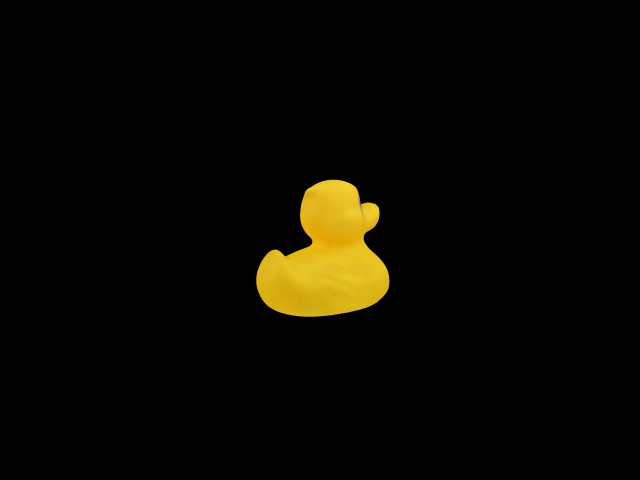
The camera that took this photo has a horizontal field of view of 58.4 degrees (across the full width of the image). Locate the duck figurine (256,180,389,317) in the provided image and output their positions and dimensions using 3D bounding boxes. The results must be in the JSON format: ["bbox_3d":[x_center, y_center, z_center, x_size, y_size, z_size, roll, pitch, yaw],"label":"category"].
[{"bbox_3d":[0.004,0.001,0.400,0.105,0.086,0.077,-11,17,-37],"label":"duck figurine"}]
